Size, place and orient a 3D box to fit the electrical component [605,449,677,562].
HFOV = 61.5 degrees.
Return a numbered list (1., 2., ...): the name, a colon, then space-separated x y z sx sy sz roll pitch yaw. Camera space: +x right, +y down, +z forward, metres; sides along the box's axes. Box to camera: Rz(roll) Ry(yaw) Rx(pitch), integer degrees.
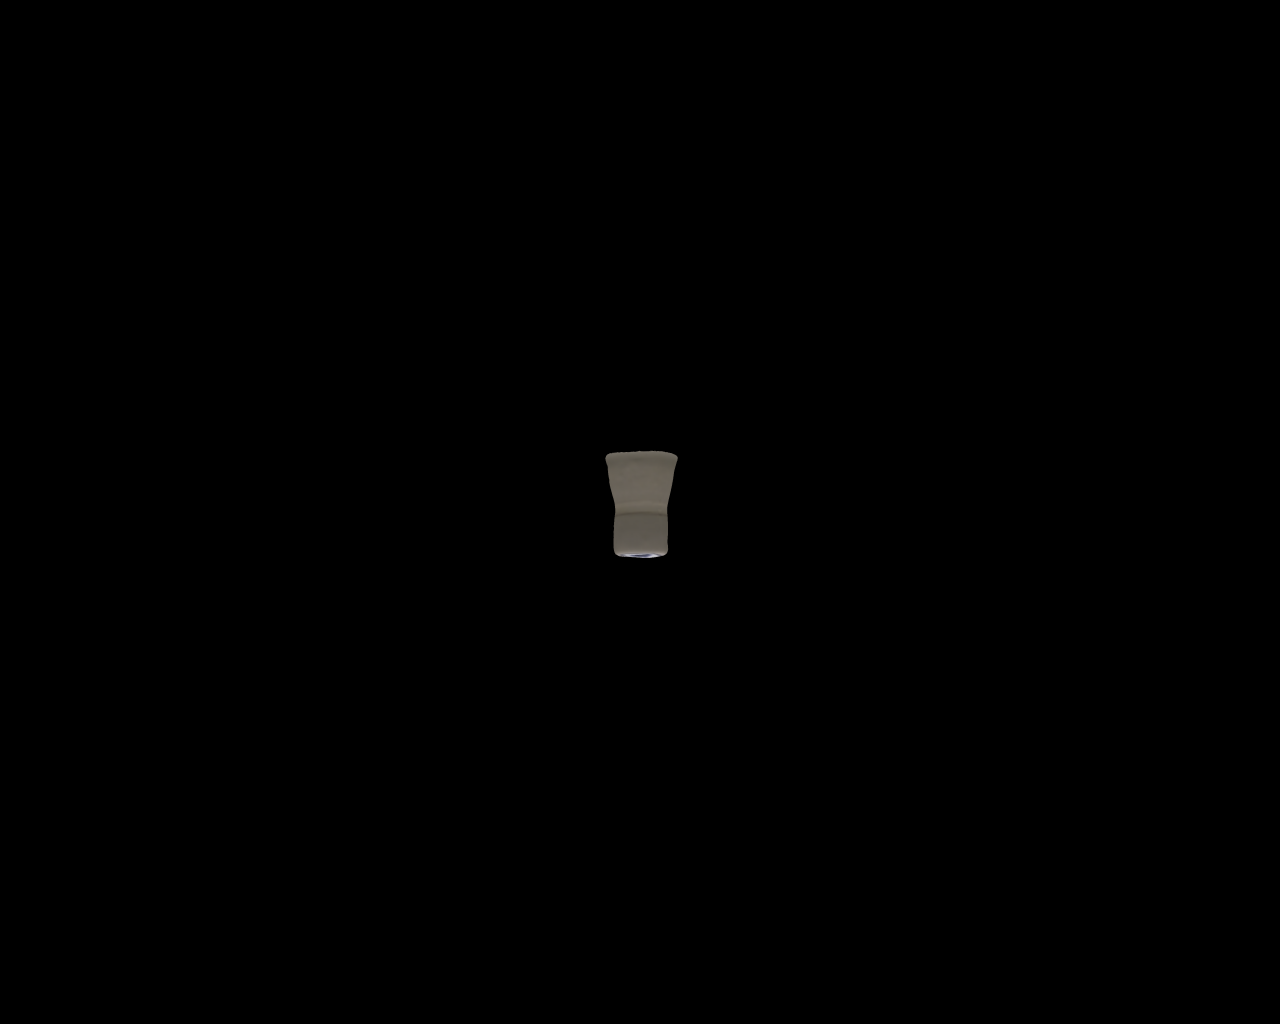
1. electrical component: 0.001 -0.003 0.650 0.044 0.065 0.044 0 -7 0
